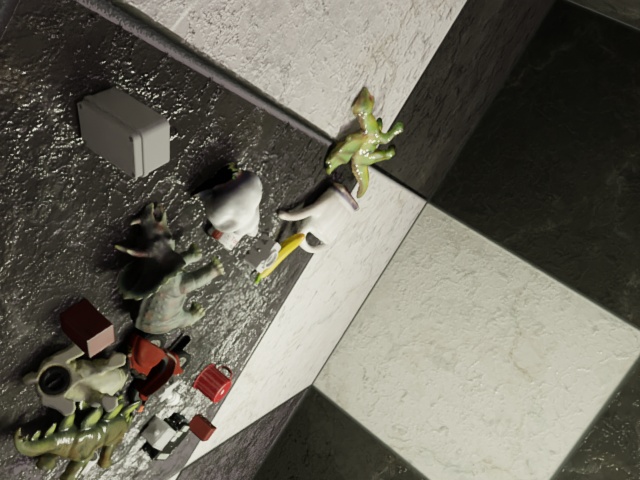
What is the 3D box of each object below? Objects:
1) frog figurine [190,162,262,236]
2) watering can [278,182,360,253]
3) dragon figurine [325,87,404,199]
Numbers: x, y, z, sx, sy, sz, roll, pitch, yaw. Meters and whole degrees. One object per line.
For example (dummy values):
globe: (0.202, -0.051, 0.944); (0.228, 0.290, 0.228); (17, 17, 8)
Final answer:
frog figurine: (-0.159, -0.062, 1.026); (0.156, 0.122, 0.140); (61, 37, -31)
watering can: (0.005, -0.076, 1.519); (0.225, 0.105, 0.342); (-52, 154, -5)
dragon figurine: (0.103, -0.256, 1.514); (0.245, 0.124, 0.401); (-17, 138, -37)
